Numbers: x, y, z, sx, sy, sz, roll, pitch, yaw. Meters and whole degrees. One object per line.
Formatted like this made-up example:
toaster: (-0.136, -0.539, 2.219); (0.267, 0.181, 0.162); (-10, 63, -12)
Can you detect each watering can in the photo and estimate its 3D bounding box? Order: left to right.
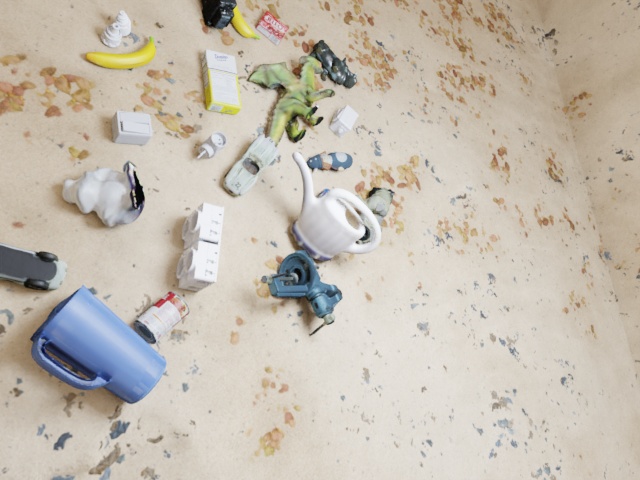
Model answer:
watering can: (0.004, -0.070, 1.399); (0.345, 0.221, 0.106); (42, 34, -13)

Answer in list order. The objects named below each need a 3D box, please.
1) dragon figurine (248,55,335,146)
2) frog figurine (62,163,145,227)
dragon figurine: (-0.115, -0.428, 1.555); (0.244, 0.120, 0.416); (43, 64, 9)
frog figurine: (-0.480, -0.094, 1.149); (0.159, 0.122, 0.138); (-13, 87, -2)
